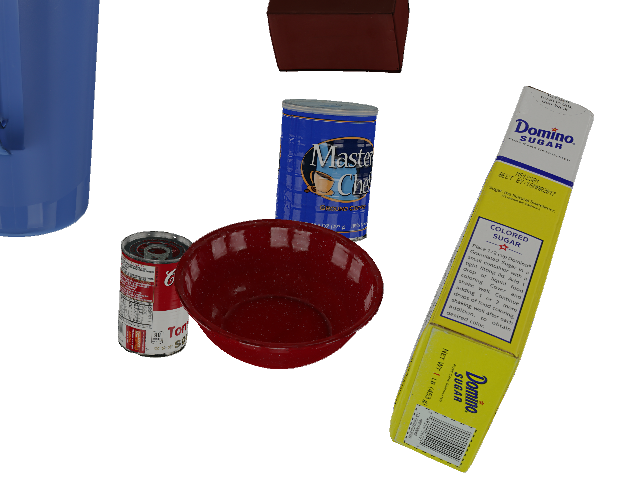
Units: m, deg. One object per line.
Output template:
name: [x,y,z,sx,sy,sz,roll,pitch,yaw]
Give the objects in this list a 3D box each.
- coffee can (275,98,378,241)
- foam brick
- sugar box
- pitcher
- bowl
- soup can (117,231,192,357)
coffee can: [0.005,-0.077,1.147,0.103,0.140,0.103,4,12,-1]
foam brick: [0.012,-0.137,0.642,0.078,0.053,0.051,2,-32,13]
sugar box: [0.086,0.014,0.517,0.048,0.093,0.176,23,48,9]
pitcher: [-0.232,-0.125,0.802,0.145,0.243,0.148,26,33,35]
bowl: [-0.033,0.050,0.836,0.162,0.055,0.162,3,36,-2]
soup can: [-0.157,0.051,1.009,0.068,0.102,0.068,6,22,-3]
